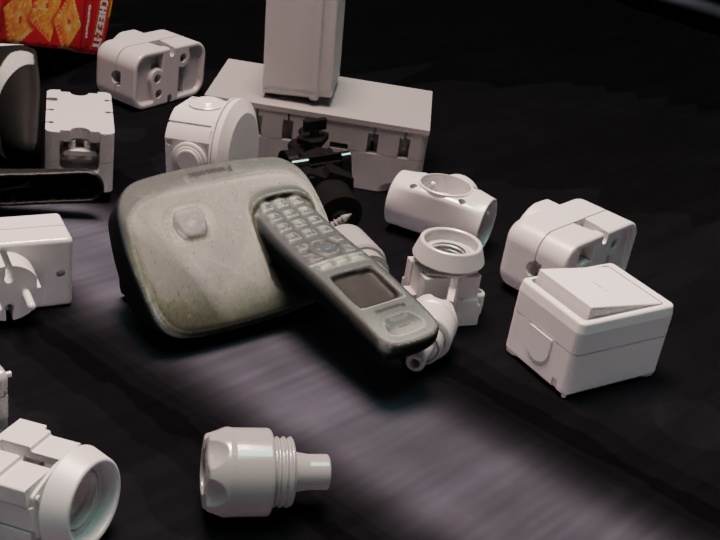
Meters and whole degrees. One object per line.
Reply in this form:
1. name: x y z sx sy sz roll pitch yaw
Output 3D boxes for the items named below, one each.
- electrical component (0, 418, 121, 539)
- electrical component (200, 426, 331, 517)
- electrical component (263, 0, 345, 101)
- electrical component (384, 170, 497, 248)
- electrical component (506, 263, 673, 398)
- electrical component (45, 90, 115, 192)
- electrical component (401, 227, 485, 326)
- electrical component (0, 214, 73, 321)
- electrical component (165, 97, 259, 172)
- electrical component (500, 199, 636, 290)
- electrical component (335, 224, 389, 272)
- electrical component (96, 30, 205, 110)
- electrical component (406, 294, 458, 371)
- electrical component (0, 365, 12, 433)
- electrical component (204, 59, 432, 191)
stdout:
1. electrical component: -0.144 0.100 0.491 0.055 0.048 0.066 10 26 20
2. electrical component: -0.046 0.098 0.524 0.062 0.043 0.043 3 28 -15
3. electrical component: -0.045 -0.205 0.892 0.057 0.113 0.078 7 27 2
4. electrical component: 0.070 -0.053 0.845 0.077 0.044 0.079 20 29 19
5. electrical component: 0.153 0.032 0.690 0.096 0.061 0.062 -9 32 -31
6. electrical component: -0.217 -0.096 0.830 0.050 0.055 0.089 1 29 -16
7. electrical component: 0.056 0.005 0.719 0.066 0.055 0.048 -3 30 -21
8. electrical component: -0.214 0.005 0.646 0.083 0.047 0.075 -6 31 -27
9. electrical component: -0.113 -0.095 0.835 0.051 0.080 0.080 10 27 15
10. electrical component: 0.149 -0.015 0.786 0.059 0.053 0.095 30 34 35
11. electrical component: 0.000 0.000 0.728 0.040 0.040 0.078 -6 31 -27
12. electrical component: -0.201 -0.193 1.020 0.059 0.053 0.095 24 31 27
13. electrical component: 0.040 0.042 0.667 0.035 0.035 0.061 13 30 9
14. electrical component: -0.219 0.060 0.525 0.061 0.061 0.096 -16 36 -39
15. electrical component: -0.035 -0.125 0.934 0.186 0.060 0.105 9 27 0
